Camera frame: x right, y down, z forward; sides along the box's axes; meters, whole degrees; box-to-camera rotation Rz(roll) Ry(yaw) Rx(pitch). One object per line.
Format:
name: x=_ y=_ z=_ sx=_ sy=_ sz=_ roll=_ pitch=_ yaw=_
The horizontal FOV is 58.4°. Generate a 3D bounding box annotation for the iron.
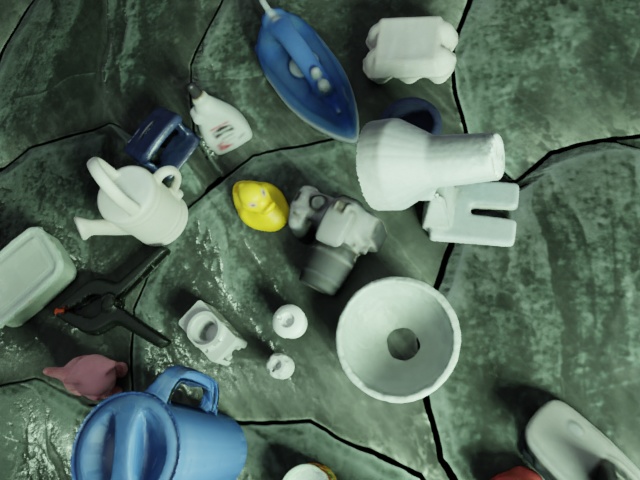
iron: x=-0.021 y=-0.278 z=0.925 sx=0.118 sy=0.142 sz=0.258 roll=-35 pitch=66 yaw=1

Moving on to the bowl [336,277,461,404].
bowl: x=0.109 y=0.139 z=0.783 sx=0.167 sy=0.075 sz=0.167 roll=-5 pitch=70 yaw=13

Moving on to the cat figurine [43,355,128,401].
cat figurine: x=-0.351 y=0.204 z=0.859 sx=0.127 sy=0.118 sz=0.067 roll=3 pitch=72 yaw=16

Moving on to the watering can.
watering can: x=-0.300 y=-0.059 z=0.895 sx=0.100 sy=0.194 sz=0.173 roll=30 pitch=81 yaw=22

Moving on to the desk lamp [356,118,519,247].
desk lamp: x=0.165 y=-0.080 z=0.768 sx=0.202 sy=0.214 sz=0.118 roll=5 pitch=73 yaw=17

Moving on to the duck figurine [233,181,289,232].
duck figurine: x=-0.103 y=-0.065 z=0.904 sx=0.104 sy=0.086 sz=0.077 roll=37 pitch=84 yaw=23

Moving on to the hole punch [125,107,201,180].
hole punch: x=-0.282 y=-0.173 z=0.986 sx=0.101 sy=0.091 sz=0.109 roll=32 pitch=82 yaw=22

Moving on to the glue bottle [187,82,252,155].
glue bottle: x=-0.172 y=-0.201 z=0.921 sx=0.078 sy=0.173 sz=0.037 roll=-31 pitch=66 yaw=3

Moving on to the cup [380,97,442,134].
cup: x=0.139 y=-0.141 z=0.861 sx=0.091 sy=0.095 sz=0.118 roll=-3 pitch=71 yaw=14

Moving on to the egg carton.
egg carton: x=0.146 y=-0.306 z=0.930 sx=0.150 sy=0.069 sz=0.107 roll=3 pitch=72 yaw=16

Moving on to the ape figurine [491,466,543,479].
ape figurine: x=0.239 y=0.310 z=0.680 sx=0.077 sy=0.092 sz=0.076 roll=40 pitch=85 yaw=23

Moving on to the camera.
camera: x=0.008 y=0.003 z=0.843 sx=0.142 sy=0.101 sz=0.137 roll=22 pitch=78 yaw=21

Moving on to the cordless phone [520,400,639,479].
cordless phone: x=0.298 y=0.249 z=0.635 sx=0.147 sy=0.185 sz=0.094 roll=41 pitch=86 yaw=23
